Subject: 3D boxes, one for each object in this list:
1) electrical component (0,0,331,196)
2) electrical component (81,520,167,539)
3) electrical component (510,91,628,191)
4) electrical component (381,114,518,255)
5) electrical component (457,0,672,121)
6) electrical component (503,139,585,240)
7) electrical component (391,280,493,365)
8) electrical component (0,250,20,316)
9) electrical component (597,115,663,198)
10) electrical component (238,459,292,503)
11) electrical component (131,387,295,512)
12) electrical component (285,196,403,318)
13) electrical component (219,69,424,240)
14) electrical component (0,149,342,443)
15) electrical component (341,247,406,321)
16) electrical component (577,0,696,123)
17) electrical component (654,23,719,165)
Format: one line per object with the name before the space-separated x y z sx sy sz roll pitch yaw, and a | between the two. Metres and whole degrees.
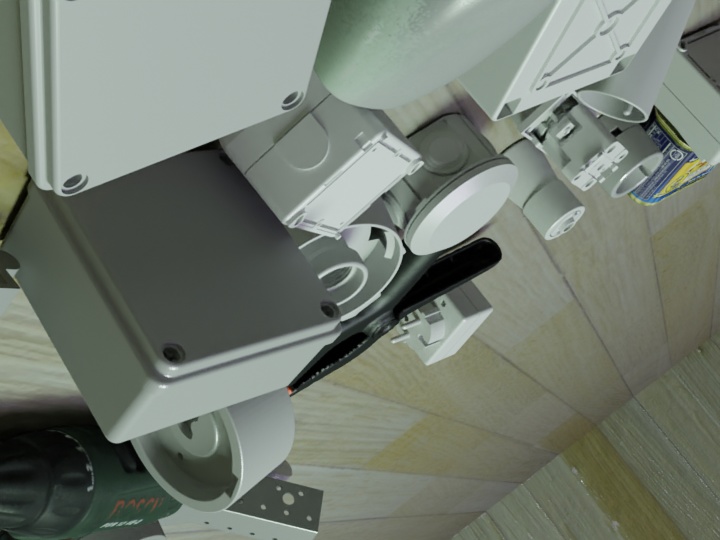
electrical component | -0.066 -0.090 0.354 0.109 0.056 0.108 -26 158 -28
electrical component | -0.198 0.215 0.812 0.108 0.060 0.108 -32 160 -13
electrical component | 0.138 -0.087 0.698 0.042 0.063 0.081 -44 159 16
electrical component | 0.051 -0.051 0.652 0.080 0.051 0.080 -32 160 -13
electrical component | 0.106 -0.140 0.536 0.109 0.056 0.108 -24 157 -32
electrical component | 0.125 -0.054 0.749 0.044 0.065 0.044 -32 160 -13
electrical component | 0.056 0.042 0.874 0.077 0.047 0.065 -18 153 -43
electrical component | -0.175 0.015 0.427 0.055 0.048 0.066 -51 157 16
electrical component | 0.197 -0.088 0.820 0.055 0.047 0.055 -32 160 -13
electrical component | -0.095 0.184 0.944 0.081 0.043 0.043 -43 160 17
electrical component | -0.086 0.082 0.641 0.060 0.108 0.108 -27 159 -44
electrical component | -0.026 -0.014 0.622 0.099 0.064 0.099 -21 147 -14
electrical component | -0.017 -0.059 0.514 0.062 0.061 0.096 -41 168 10
electrical component | -0.081 0.006 0.471 0.109 0.108 0.056 -14 153 -48
electrical component | 0.000 0.000 0.691 0.062 0.043 0.043 -37 161 -3
electrical component | 0.154 -0.131 0.640 0.077 0.043 0.079 -67 -161 -3
electrical component | 0.265 -0.122 0.785 0.062 0.096 0.061 -26 158 -28
